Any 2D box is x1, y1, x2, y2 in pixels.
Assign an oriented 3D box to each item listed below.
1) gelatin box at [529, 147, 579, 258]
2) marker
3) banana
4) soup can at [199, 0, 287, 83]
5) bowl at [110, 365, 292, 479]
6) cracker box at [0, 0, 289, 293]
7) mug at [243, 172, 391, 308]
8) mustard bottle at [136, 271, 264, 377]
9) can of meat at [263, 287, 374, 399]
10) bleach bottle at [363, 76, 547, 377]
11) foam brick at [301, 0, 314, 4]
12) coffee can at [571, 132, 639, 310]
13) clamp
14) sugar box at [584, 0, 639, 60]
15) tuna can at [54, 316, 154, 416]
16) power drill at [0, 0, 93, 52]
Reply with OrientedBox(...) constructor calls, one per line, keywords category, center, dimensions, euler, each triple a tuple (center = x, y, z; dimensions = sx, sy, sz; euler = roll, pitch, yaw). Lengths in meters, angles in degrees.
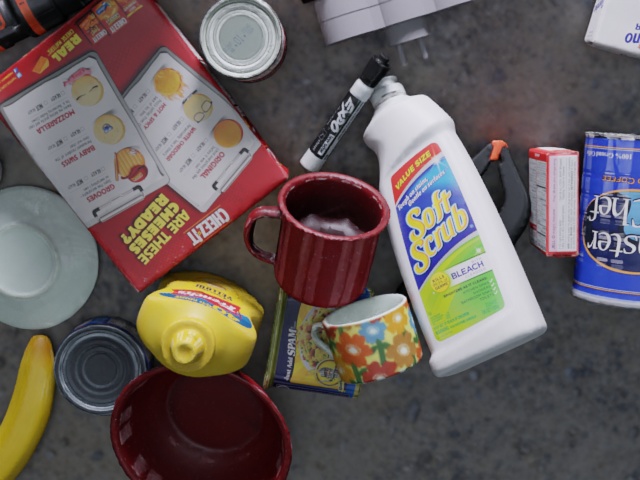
OrientedBox(category="gelatin box", center=(0.200, -0.033, 0.912), dimensions=(0.030, 0.073, 0.089), euler=(-2, 97, 0))
OrientedBox(category="marker", center=(0.022, -0.109, 0.913), dimensions=(0.020, 0.020, 0.121), euler=(34, 115, -4))
OrientedBox(category="banana", center=(-0.289, 0.178, 0.963), dimensions=(0.069, 0.037, 0.198), euler=(40, 96, -5))
OrientedBox(category="soup can", center=(-0.062, -0.165, 0.883), dimensions=(0.068, 0.102, 0.068), euler=(0, 97, 0))
OrientedBox(category="bowl", center=(-0.099, 0.164, 0.937), dimensions=(0.162, 0.055, 0.162), euler=(4, 115, 8))
OrientedBox(category="cracker box", center=(-0.154, -0.091, 0.910), dimensions=(0.164, 0.072, 0.213), euler=(-37, 97, 6))
OrientedBox(category="mug", center=(-0.006, 0.001, 0.890), dimensions=(0.117, 0.093, 0.081), euler=(6, 127, -7))
OrientedBox(category="mustard bottle", center=(-0.099, 0.070, 0.869), dimensions=(0.096, 0.191, 0.058), euler=(23, 97, -2))
OrientedBox(category="can of meat", center=(-0.001, 0.085, 0.939), dimensions=(0.084, 0.057, 0.102), euler=(9, 98, -3))
OrientedBox(category="bleach bottle", center=(0.094, -0.019, 0.897), dimensions=(0.103, 0.068, 0.251), euler=(-28, 75, 20))
OrientedBox(category="foam brick", center=(-0.002, -0.244, 0.897), dimensions=(0.051, 0.053, 0.078), euler=(-18, 98, 3))
OrientedBox(category="coffee can", center=(0.269, -0.018, 0.898), dimensions=(0.103, 0.103, 0.140), euler=(3, 97, 0))
OrientedBox(category="clamp", center=(0.129, -0.003, 0.935), dimensions=(0.120, 0.039, 0.171), euler=(4, 91, 5))
OrientedBox(category="sugar box", center=(0.294, -0.239, 0.899), dimensions=(0.093, 0.048, 0.176), euler=(16, 101, -1))
OrientedBox(category="tuna can", center=(-0.194, 0.113, 0.955), dimensions=(0.086, 0.034, 0.086), euler=(0, 97, 1))
OrientedBox(category="power drill", center=(-0.286, -0.254, 0.896), dimensions=(0.184, 0.057, 0.187), euler=(-24, 97, 4))
